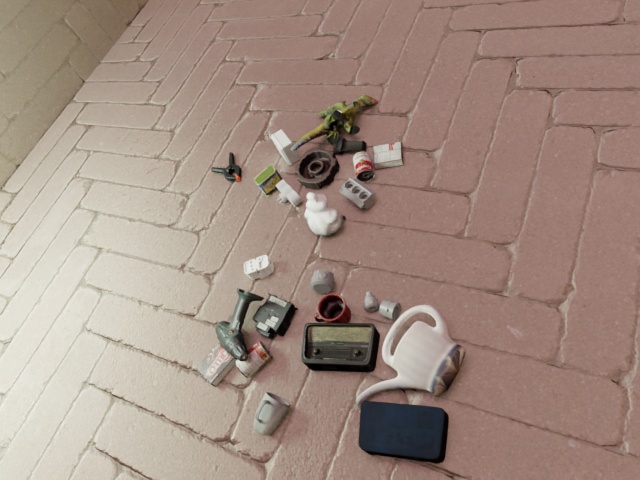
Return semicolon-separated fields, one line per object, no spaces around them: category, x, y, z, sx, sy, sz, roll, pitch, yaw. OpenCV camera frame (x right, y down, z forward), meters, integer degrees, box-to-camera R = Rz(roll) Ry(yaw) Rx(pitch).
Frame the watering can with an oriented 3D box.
watering can;0.261;0.355;1.438;0.226;0.102;0.349;28;85;34

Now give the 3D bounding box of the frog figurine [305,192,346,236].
frog figurine;0.006;-0.091;1.813;0.138;0.156;0.124;19;69;33

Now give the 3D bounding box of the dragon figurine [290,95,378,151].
dragon figurine;0.050;-0.493;2.111;0.410;0.120;0.247;-23;27;1
